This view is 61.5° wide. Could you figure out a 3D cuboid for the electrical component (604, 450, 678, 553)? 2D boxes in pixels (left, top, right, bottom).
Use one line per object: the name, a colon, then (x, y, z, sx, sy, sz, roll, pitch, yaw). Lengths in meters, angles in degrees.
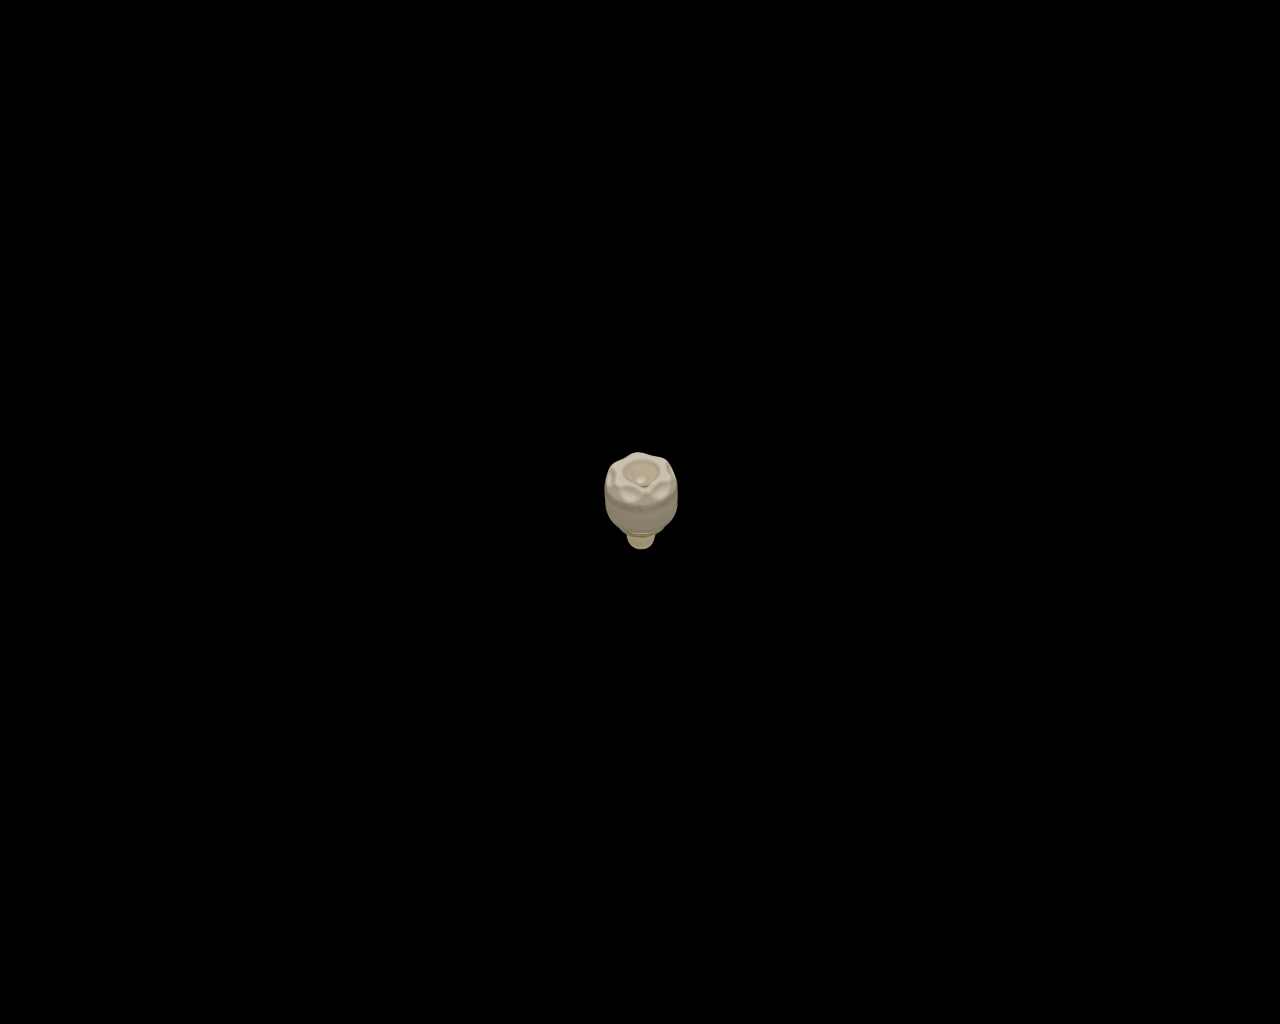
electrical component: (0.001, -0.003, 0.650, 0.043, 0.062, 0.043, 0, 43, 0)
